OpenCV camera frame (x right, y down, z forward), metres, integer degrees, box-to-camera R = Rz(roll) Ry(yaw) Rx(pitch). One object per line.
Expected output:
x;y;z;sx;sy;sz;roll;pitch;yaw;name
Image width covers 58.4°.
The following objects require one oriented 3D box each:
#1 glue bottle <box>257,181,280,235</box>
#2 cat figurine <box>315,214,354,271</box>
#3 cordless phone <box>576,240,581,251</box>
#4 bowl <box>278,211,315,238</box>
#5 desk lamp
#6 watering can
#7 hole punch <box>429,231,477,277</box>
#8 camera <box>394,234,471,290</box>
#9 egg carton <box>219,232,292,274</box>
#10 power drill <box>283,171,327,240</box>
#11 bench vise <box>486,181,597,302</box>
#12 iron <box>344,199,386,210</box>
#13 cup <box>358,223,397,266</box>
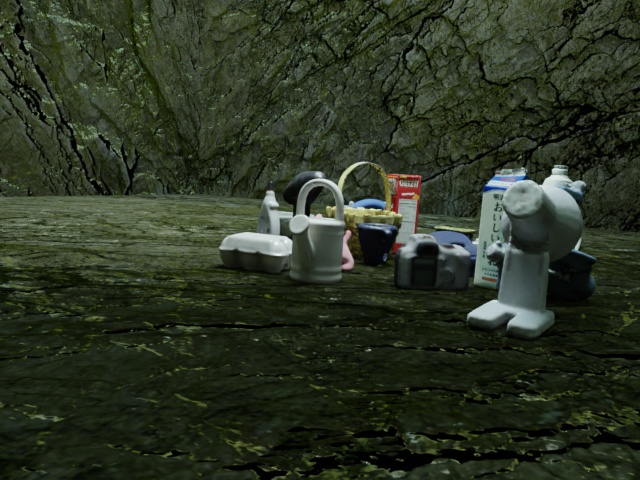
-0.140;-0.077;1.592;0.037;0.173;0.077;-3;9;-41;glue bottle
0.011;0.004;1.224;0.128;0.118;0.067;1;8;-23;cat figurine
0.625;-0.029;1.539;0.147;0.185;0.094;8;8;32;cordless phone
-0.100;-0.044;1.749;0.167;0.075;0.167;4;7;0;bowl
0.310;0.019;0.851;0.117;0.213;0.204;8;8;32;desk lamp
-0.003;-0.018;1.085;0.101;0.194;0.173;4;7;1;watering can
0.301;0.030;1.271;0.109;0.091;0.101;1;7;-22;hole punch
0.208;0.037;1.127;0.143;0.101;0.136;3;7;-8;camera
-0.127;0.025;1.182;0.150;0.069;0.107;6;7;18;egg carton
-0.037;-0.062;1.372;0.076;0.208;0.229;1;7;-20;power drill
0.405;0.003;1.012;0.208;0.220;0.121;-1;8;-31;bench vise
0.132;-0.059;1.717;0.259;0.141;0.118;-2;9;-39;iron
0.135;0.013;1.312;0.092;0.095;0.117;1;7;-17;cup
